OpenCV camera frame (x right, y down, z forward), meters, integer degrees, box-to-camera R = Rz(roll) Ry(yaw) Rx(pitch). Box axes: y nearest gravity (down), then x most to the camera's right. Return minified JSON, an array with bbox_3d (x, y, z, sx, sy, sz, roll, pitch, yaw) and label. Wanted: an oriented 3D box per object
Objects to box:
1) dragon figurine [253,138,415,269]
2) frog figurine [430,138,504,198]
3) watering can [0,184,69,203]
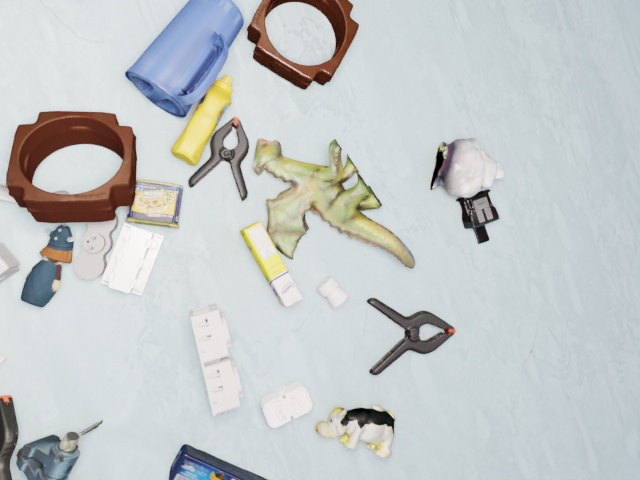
[{"bbox_3d":[0.003,-0.055,1.085,0.242,0.123,0.409,-32,93,4],"label":"dragon figurine"},{"bbox_3d":[0.341,-0.157,1.150,0.159,0.120,0.140,11,66,-2],"label":"frog figurine"},{"bbox_3d":[-0.657,-0.076,0.908,0.352,0.103,0.224,-33,95,-27],"label":"watering can"}]
